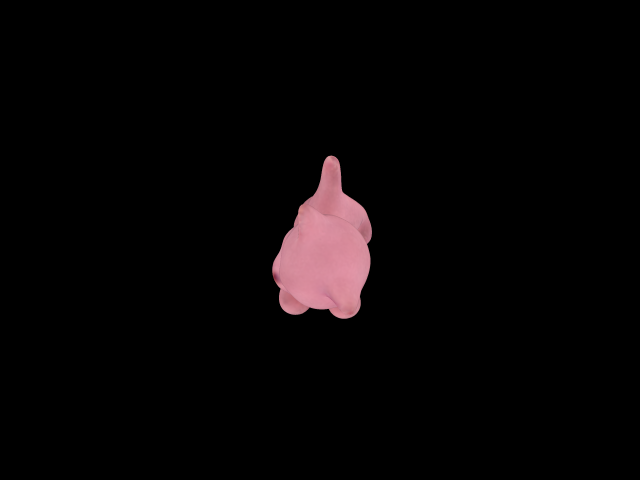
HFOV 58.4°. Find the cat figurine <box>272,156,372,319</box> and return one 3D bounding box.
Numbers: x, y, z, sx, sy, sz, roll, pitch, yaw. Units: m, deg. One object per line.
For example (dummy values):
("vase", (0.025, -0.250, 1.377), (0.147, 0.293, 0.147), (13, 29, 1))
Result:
("cat figurine", (0.004, 0.001, 0.400), (0.067, 0.118, 0.128), (5, 59, 4))
